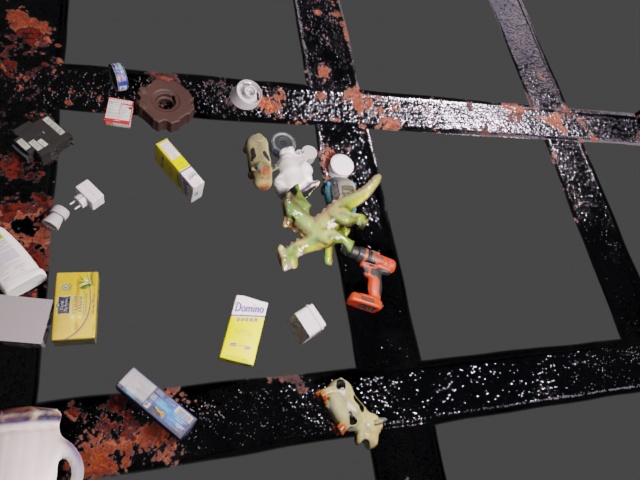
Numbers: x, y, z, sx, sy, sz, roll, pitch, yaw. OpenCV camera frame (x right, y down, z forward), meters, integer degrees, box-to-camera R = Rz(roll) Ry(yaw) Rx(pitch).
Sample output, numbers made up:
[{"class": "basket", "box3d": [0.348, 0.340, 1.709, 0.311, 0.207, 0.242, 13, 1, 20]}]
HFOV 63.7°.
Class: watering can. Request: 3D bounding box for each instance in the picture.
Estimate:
[{"class": "watering can", "box3d": [-0.675, 0.466, 1.064, 0.348, 0.229, 0.102, 1, -27, -19]}]

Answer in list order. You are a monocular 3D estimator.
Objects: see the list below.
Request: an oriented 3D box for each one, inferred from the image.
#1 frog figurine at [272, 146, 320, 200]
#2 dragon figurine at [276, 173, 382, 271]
[{"class": "frog figurine", "box3d": [-0.090, -0.202, 1.597, 0.138, 0.161, 0.121, -32, -15, -4]}, {"class": "dragon figurine", "box3d": [0.005, -0.076, 1.517, 0.241, 0.415, 0.121, 31, -17, -15]}]
